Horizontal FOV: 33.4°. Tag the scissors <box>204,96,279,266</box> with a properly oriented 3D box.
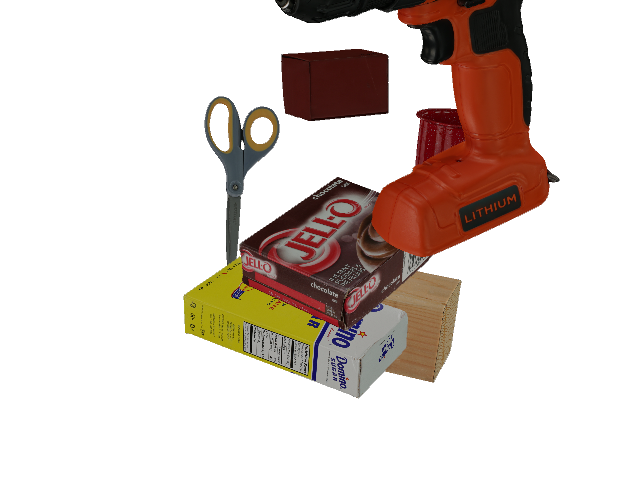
[{"bbox_3d":[-0.081,-0.070,1.226,0.096,0.202,0.016,-12,-6,-14],"label":"scissors"}]

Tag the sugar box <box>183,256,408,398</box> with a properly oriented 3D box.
[{"bbox_3d":[-0.022,0.071,0.924,0.176,0.048,0.093,14,29,25],"label":"sugar box"}]

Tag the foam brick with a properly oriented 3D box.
[{"bbox_3d":[0.013,-0.132,0.904,0.078,0.051,0.053,-9,19,-26],"label":"foam brick"}]

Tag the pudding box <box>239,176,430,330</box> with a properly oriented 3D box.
[{"bbox_3d":[0.014,0.006,0.726,0.090,0.039,0.113,23,39,30],"label":"pudding box"}]

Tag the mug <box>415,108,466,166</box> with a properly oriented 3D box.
[{"bbox_3d":[0.160,-0.103,1.223,0.117,0.081,0.093,-11,24,-39],"label":"mug"}]

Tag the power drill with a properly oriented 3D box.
[{"bbox_3d":[0.061,-0.088,0.559,0.184,0.188,0.057,-22,37,-25],"label":"power drill"}]

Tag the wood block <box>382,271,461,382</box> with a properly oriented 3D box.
[{"bbox_3d":[0.039,0.077,1.168,0.206,0.091,0.090,12,22,16],"label":"wood block"}]
